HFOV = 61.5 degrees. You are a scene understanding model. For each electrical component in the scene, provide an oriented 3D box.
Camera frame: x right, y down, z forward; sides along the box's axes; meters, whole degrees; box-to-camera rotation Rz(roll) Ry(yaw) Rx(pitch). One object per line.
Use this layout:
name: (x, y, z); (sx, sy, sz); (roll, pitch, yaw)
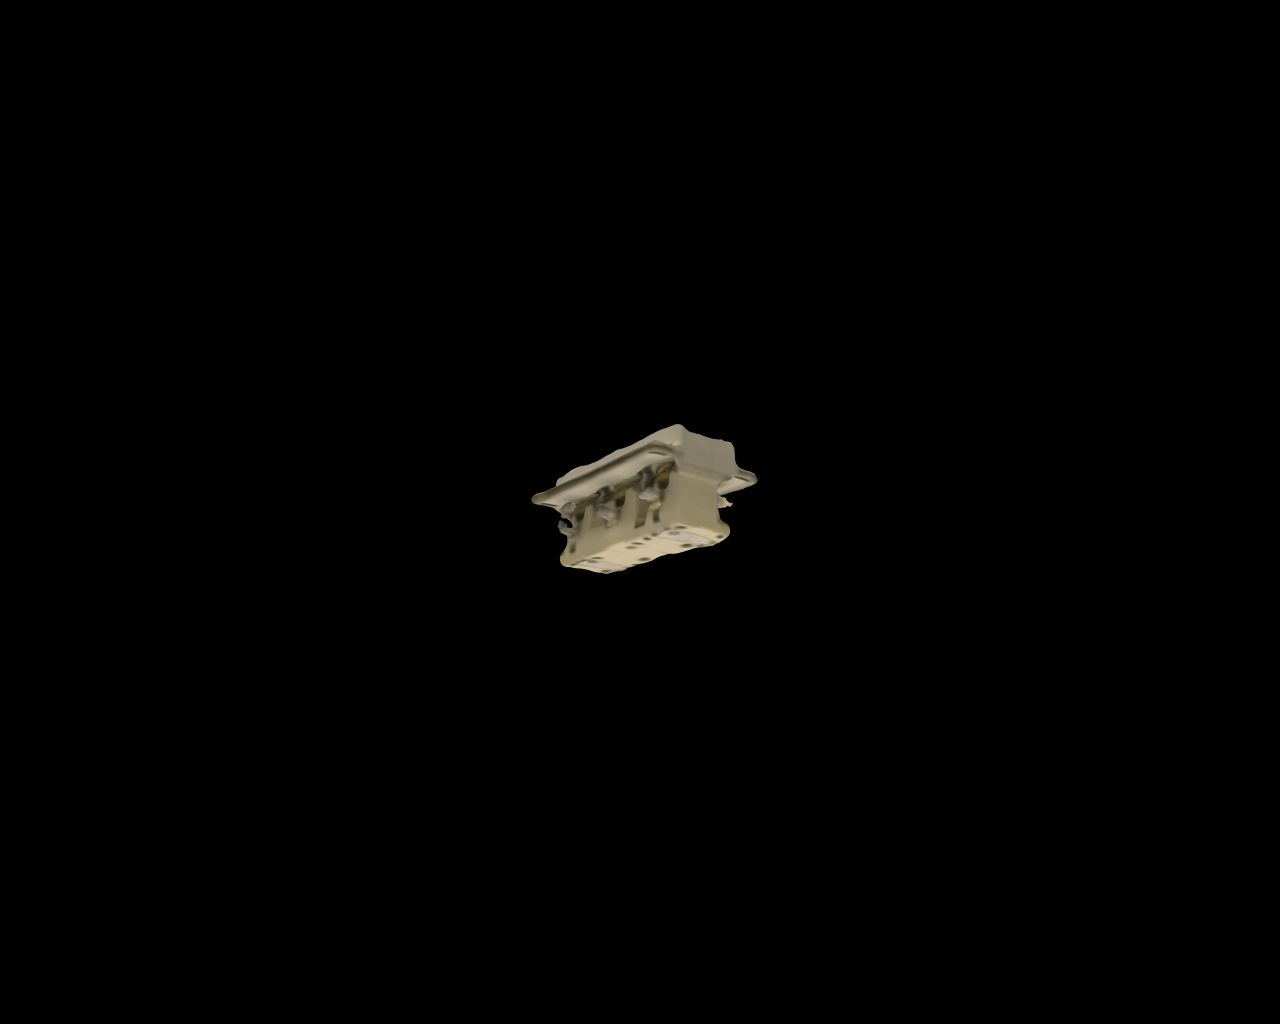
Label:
electrical component: (0.001, -0.003, 0.650); (0.079, 0.063, 0.121); (14, -22, -38)
